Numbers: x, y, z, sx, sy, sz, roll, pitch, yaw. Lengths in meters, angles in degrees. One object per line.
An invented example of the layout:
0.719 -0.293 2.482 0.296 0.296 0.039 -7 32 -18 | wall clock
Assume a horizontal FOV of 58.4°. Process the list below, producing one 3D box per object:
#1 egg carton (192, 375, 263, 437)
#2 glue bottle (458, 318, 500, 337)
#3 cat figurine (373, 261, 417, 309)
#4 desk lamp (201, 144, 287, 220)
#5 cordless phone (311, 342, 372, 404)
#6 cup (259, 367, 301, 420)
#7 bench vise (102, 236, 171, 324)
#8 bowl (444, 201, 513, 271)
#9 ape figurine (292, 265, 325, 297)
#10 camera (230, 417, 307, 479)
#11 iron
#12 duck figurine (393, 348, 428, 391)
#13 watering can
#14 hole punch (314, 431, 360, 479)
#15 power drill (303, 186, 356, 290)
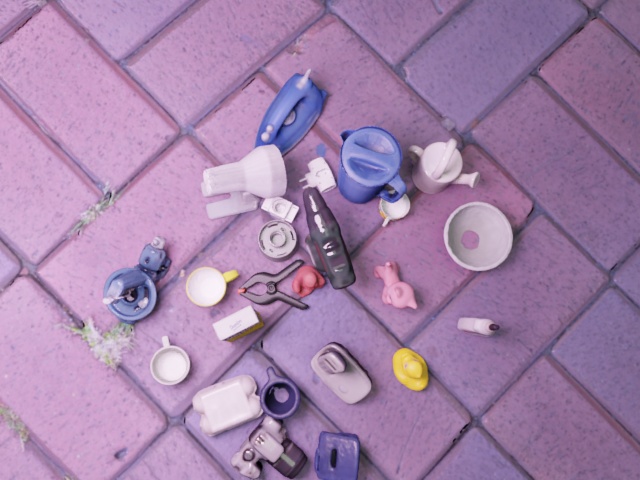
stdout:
-0.210 0.375 1.307 0.150 0.069 0.107 -22 83 -6 | egg carton
0.373 0.199 1.309 0.078 0.173 0.037 13 81 0 | glue bottle
0.178 0.109 1.341 0.067 0.117 0.128 -20 83 -5 | cat figurine
-0.178 -0.128 1.311 0.203 0.213 0.118 -15 82 -5 | desk lamp
0.053 0.298 1.273 0.147 0.185 0.094 43 82 4 | cordless phone
-0.095 0.343 1.305 0.092 0.095 0.118 -21 83 -5 | cup
-0.418 0.082 1.265 0.121 0.219 0.207 8 81 -1 | bench vise
0.374 -0.004 1.389 0.167 0.074 0.167 0 82 -3 | bowl
-0.027 0.096 1.346 0.078 0.092 0.076 5 81 -2 | ape figurine
-0.107 0.484 1.280 0.137 0.101 0.143 40 82 4 | camera
-0.087 -0.294 1.376 0.118 0.141 0.258 33 81 3 | iron
0.216 0.303 1.330 0.077 0.086 0.104 -30 84 -6 | duck figurine
0.291 -0.178 1.351 0.173 0.194 0.101 7 81 -1 | watering can
0.039 0.493 1.291 0.101 0.091 0.109 6 81 -2 | hole punch
0.012 0.005 1.303 0.075 0.208 0.229 -23 83 -5 | power drill
